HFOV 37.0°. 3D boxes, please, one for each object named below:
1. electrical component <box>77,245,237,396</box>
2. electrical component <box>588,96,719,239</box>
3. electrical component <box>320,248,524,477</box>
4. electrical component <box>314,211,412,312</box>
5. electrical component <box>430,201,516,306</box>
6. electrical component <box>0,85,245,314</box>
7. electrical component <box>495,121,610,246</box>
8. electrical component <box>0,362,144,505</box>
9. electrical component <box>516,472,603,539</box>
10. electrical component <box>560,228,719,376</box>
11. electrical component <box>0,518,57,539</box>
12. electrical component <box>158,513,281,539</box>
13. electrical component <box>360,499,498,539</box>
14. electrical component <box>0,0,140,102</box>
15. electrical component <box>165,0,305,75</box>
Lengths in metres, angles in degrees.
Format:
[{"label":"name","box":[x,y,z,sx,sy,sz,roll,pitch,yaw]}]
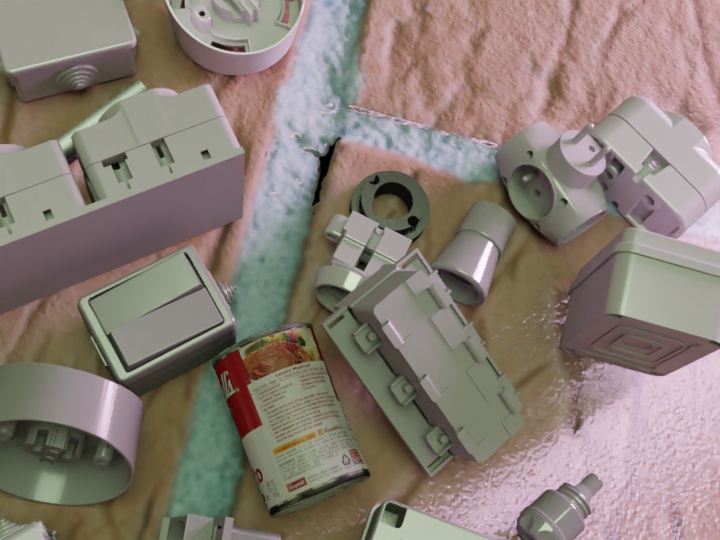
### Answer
[{"label":"electrical component","box":[-0.121,0.029,0.678,0.096,0.061,0.061,-27,76,-15]},{"label":"electrical component","box":[0.206,-0.072,0.756,0.059,0.053,0.095,-40,80,-17]},{"label":"electrical component","box":[0.044,0.058,0.664,0.079,0.063,0.121,-39,104,-17]},{"label":"electrical component","box":[0.000,0.000,0.712,0.066,0.048,0.055,27,62,2]},{"label":"electrical component","box":[0.078,-0.014,0.729,0.044,0.044,0.065,30,66,4]},{"label":"electrical component","box":[-0.170,-0.044,0.673,0.186,0.105,0.060,-23,75,-14]},{"label":"electrical component","box":[0.141,-0.069,0.735,0.044,0.079,0.077,-24,74,-37]},{"label":"electrical component","box":[-0.178,0.096,0.632,0.099,0.099,0.064,11,64,-3]},{"label":"electrical component","box":[0.130,0.152,0.681,0.061,0.035,0.035,-38,79,-19]},{"label":"electrical component","box":[0.182,0.023,0.690,0.078,0.113,0.057,16,73,-1]},{"label":"electrical component","box":[-0.192,0.189,0.614,0.061,0.061,0.096,-28,77,-15]},{"label":"electrical component","box":[-0.083,0.170,0.631,0.064,0.081,0.042,18,68,-24]},{"label":"electrical component","box":[0.043,0.206,0.639,0.109,0.056,0.108,21,70,1]},{"label":"electrical component","box":[-0.207,-0.171,0.743,0.100,0.048,0.099,-17,74,-12]},{"label":"electrical component","box":[-0.088,-0.190,0.755,0.099,0.064,0.099,2,71,-6]}]
